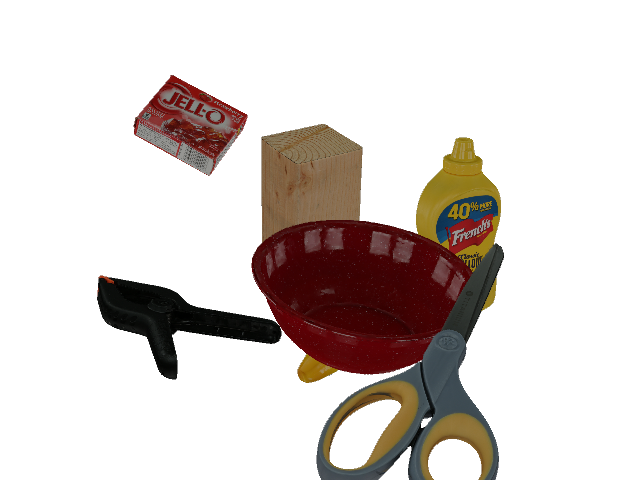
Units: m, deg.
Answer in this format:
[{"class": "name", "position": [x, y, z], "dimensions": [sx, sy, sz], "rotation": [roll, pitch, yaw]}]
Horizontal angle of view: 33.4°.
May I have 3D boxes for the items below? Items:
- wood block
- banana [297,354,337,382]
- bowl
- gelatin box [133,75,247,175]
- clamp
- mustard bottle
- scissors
[{"class": "wood block", "position": [-0.013, -0.022, 1.273], "dimensions": [0.090, 0.206, 0.090], "rotation": [-15, 32, -27]}, {"class": "banana", "position": [0.027, 0.071, 0.978], "dimensions": [0.070, 0.037, 0.197], "rotation": [-25, 17, 18]}, {"class": "bowl", "position": [0.030, 0.046, 0.755], "dimensions": [0.162, 0.055, 0.162], "rotation": [6, 28, -3]}, {"class": "gelatin box", "position": [-0.128, -0.115, 1.049], "dimensions": [0.089, 0.073, 0.030], "rotation": [29, -39, 2]}, {"class": "clamp", "position": [-0.168, 0.085, 1.119], "dimensions": [0.210, 0.036, 0.164], "rotation": [19, 20, 28]}, {"class": "mustard bottle", "position": [0.147, -0.015, 1.137], "dimensions": [0.096, 0.192, 0.058], "rotation": [-9, 23, -25]}, {"class": "scissors", "position": [0.079, 0.071, 0.561], "dimensions": [0.096, 0.016, 0.201], "rotation": [28, 47, 30]}]
